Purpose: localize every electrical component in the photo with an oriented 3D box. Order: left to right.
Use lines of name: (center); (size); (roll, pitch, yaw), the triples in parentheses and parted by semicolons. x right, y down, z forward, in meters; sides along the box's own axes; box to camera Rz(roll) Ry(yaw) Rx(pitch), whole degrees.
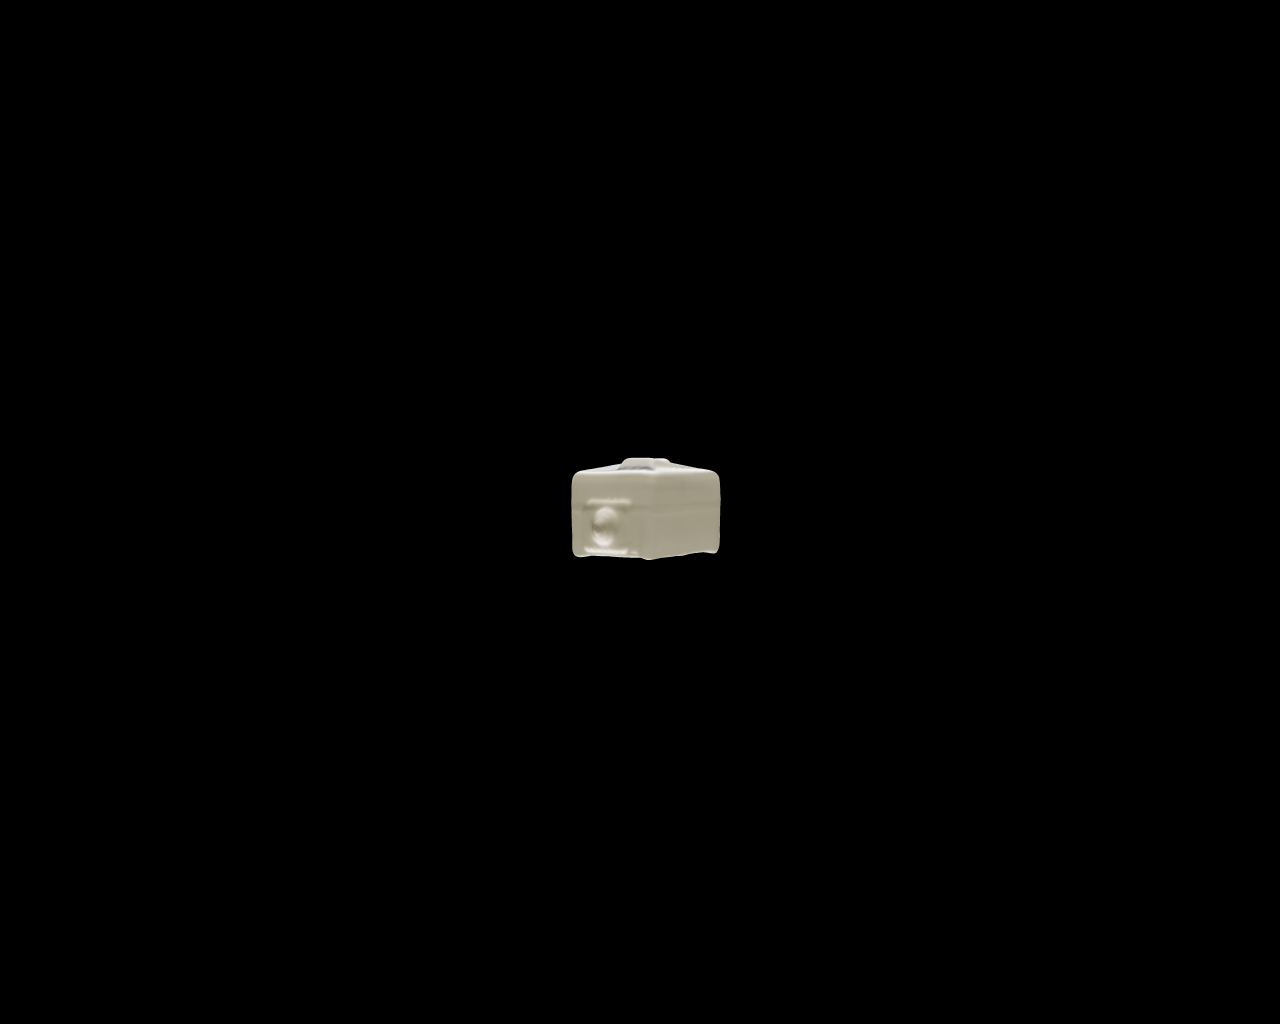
electrical component: (0.001, -0.003, 0.650); (0.062, 0.061, 0.096); (2, 3, 36)
